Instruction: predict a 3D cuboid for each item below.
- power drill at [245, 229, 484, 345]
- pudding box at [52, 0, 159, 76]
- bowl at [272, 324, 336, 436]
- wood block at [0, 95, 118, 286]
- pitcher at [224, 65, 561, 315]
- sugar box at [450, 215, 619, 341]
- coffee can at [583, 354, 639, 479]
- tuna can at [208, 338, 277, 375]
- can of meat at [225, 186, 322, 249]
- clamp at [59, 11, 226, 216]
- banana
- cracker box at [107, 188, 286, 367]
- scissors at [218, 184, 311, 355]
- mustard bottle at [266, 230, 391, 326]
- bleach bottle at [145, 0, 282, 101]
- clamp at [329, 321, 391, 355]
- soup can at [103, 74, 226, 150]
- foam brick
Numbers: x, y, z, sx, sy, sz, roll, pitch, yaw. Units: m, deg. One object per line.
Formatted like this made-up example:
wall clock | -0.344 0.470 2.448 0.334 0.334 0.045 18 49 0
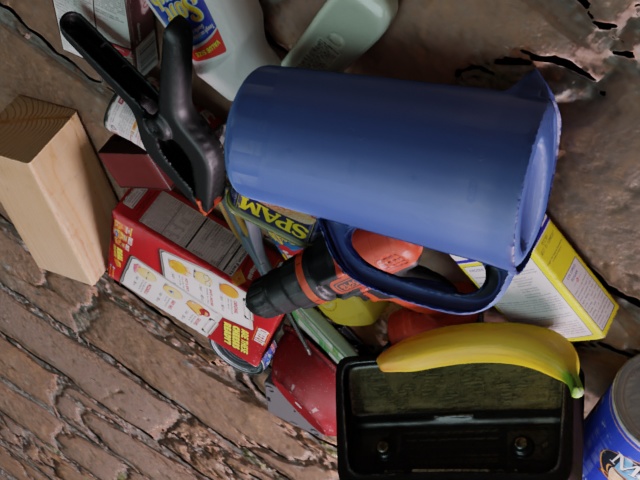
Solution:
power drill | 0.049 0.053 0.986 0.185 0.057 0.187 -24 144 31
pudding box | -0.197 -0.206 0.969 0.090 0.039 0.113 26 146 15
bowl | -0.005 0.174 1.229 0.162 0.055 0.162 44 167 12
wood block | -0.303 -0.054 1.229 0.091 0.090 0.206 17 145 26
pitcher | 0.052 -0.053 0.815 0.243 0.149 0.145 13 141 20
sugar box | 0.172 0.017 0.928 0.094 0.048 0.176 -12 124 51
coffee can | 0.297 0.178 0.978 0.103 0.102 0.140 27 149 11
tuna can | -0.098 0.132 1.349 0.086 0.033 0.086 24 148 16
can of meat | -0.027 -0.050 0.946 0.102 0.057 0.084 27 146 4
clamp | -0.129 -0.110 0.923 0.165 0.036 0.210 7 134 48
banana | 0.147 0.099 0.947 0.198 0.069 0.037 1 115 34
cracker box | -0.134 0.036 1.215 0.214 0.072 0.164 30 150 4
scissors | -0.055 0.023 1.086 0.202 0.016 0.096 58 164 10
mustard bottle | -0.007 0.002 1.059 0.096 0.058 0.191 17 147 50
bleach bottle | -0.092 -0.199 0.859 0.103 0.068 0.250 4 141 38
clamp | 0.055 0.142 1.219 0.120 0.039 0.171 33 155 36
soup can | -0.148 -0.110 1.027 0.102 0.068 0.069 32 149 4
foam brick | -0.178 -0.088 1.101 0.078 0.053 0.051 4 139 38
